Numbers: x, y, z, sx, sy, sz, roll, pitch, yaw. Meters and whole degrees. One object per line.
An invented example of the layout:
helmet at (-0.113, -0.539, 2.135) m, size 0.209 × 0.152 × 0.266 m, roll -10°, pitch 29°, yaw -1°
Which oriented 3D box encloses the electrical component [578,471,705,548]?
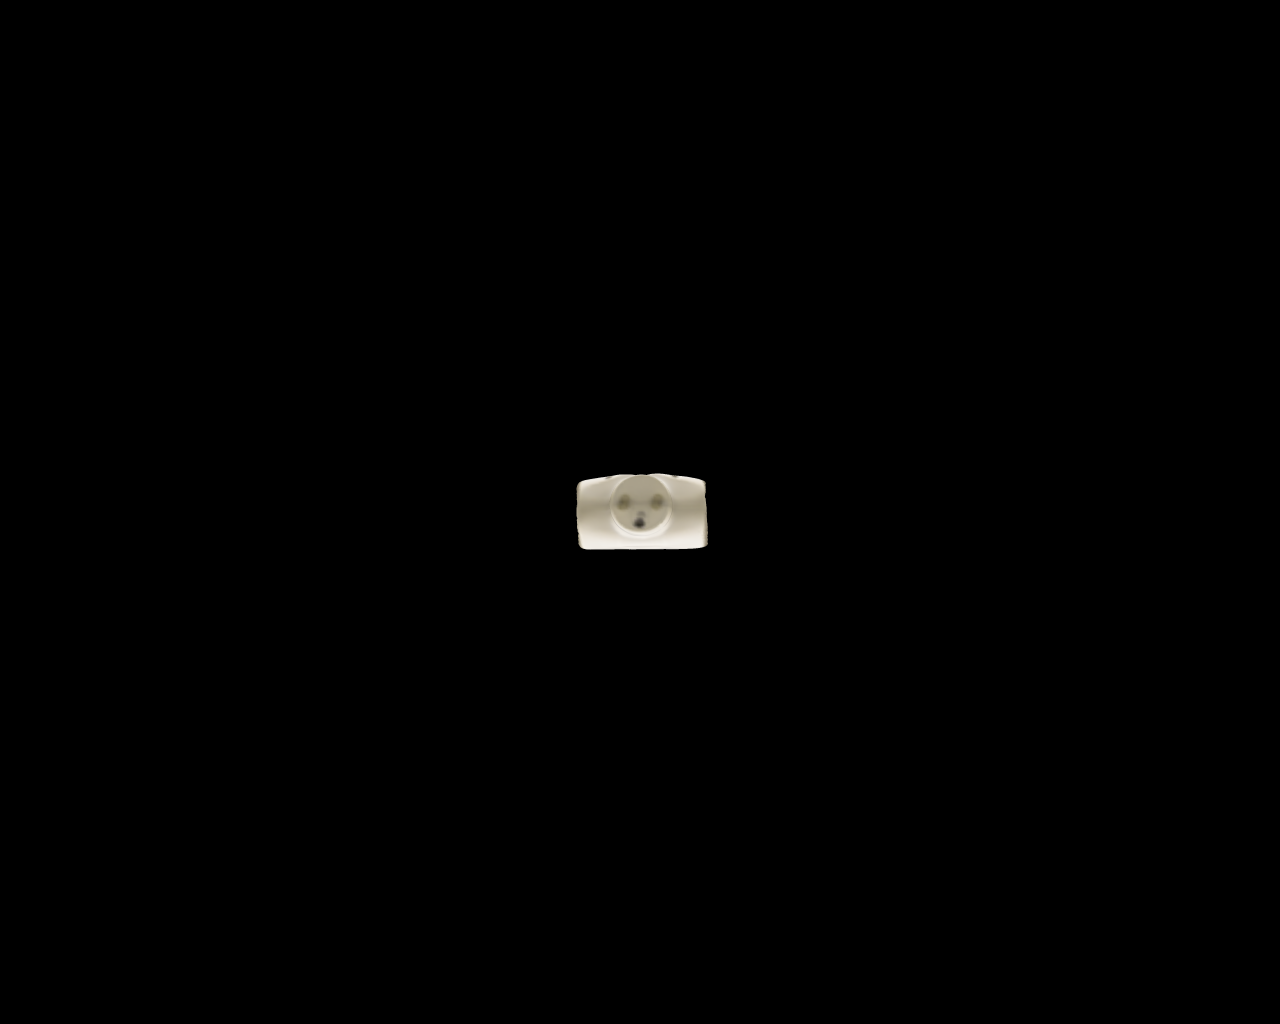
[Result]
electrical component at (0.001, -0.003, 0.650) m, size 0.077 × 0.043 × 0.079 m, roll 0°, pitch -11°, yaw 2°
